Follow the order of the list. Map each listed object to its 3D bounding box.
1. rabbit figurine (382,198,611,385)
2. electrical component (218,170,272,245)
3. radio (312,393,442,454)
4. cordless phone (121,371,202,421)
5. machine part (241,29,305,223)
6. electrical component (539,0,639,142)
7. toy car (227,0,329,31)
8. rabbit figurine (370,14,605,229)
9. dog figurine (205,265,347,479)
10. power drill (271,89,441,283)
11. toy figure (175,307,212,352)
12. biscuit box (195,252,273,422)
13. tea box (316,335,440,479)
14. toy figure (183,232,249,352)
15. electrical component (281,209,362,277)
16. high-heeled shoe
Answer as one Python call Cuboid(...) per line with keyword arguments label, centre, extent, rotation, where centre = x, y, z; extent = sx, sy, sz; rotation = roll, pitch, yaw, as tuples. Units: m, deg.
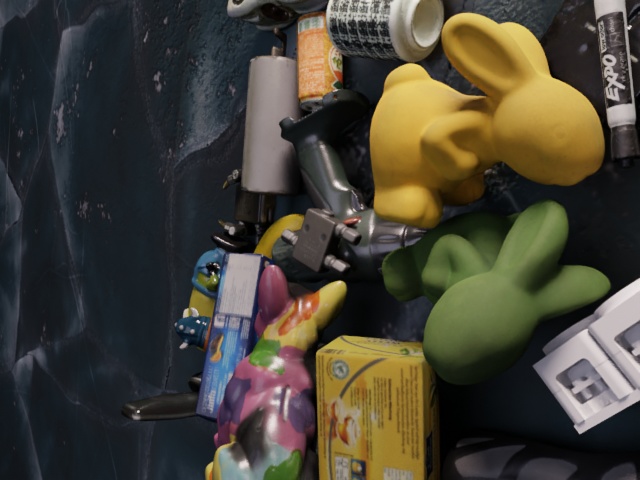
Cuboid(label="rabbit figurine", centre=(0.135, 0.048, 0.417), extent=(0.159, 0.170, 0.121), rotation=(-32, 100, 24))
Cuboid(label="electrical component", centre=(-0.105, -0.048, 0.763), extent=(0.078, 0.045, 0.102), rotation=(19, 104, 46))
Cuboid(label="radio", centre=(0.048, 0.255, 0.581), extent=(0.131, 0.073, 0.229), rotation=(12, 97, 45))
Cuboid(label="cordless phone", centre=(-0.155, 0.221, 0.718), extent=(0.147, 0.184, 0.088), rotation=(1, 87, 47))
Cuboid(label="machine part", centre=(-0.058, -0.142, 0.691), extent=(0.079, 0.079, 0.243), rotation=(9, 96, 46))
Cuboid(label="electrical component", centre=(0.237, -0.154, 0.392), extent=(0.115, 0.058, 0.134), rotation=(54, 127, 29))
Cuboid(label="toy car", centre=(-0.040, -0.301, 0.672), extent=(0.202, 0.073, 0.056), rotation=(14, 97, 46))
Cuboid(label="rabbit figurine", centre=(0.135, -0.090, 0.428), extent=(0.173, 0.122, 0.162), rotation=(10, 105, 46))
Cuboid(label="dog figurine", centre=(-0.037, 0.140, 0.527), extent=(0.192, 0.108, 0.219), rotation=(-117, 40, -76))
Cuboid(label="power drill", centre=(0.038, -0.054, 0.594), extent=(0.232, 0.086, 0.207), rotation=(-18, 84, 36))
Cuboid(label="toy figure", centre=(-0.122, 0.139, 0.728), extent=(0.155, 0.064, 0.057), rotation=(18, 150, 10))
Cuboid(label="biscuit box", centre=(-0.096, 0.120, 0.661), extent=(0.059, 0.062, 0.202), rotation=(2, 76, 23))
Cuboid(label="tea box", centre=(0.053, 0.176, 0.476), extent=(0.098, 0.068, 0.169), rotation=(1, 93, 23))
Cuboid(label="toy figure", centre=(-0.148, 0.080, 0.786), extent=(0.089, 0.082, 0.180), rotation=(38, 114, 42))
Cuboid(label="electrical component", centre=(-0.001, -0.002, 0.562), extent=(0.094, 0.021, 0.063), rotation=(29, 109, 35))
Cuboid(label="high-heeled shoe", centre=(0.218, 0.183, 0.431), extent=(0.249, 0.145, 0.086), rotation=(-24, 106, 17))
